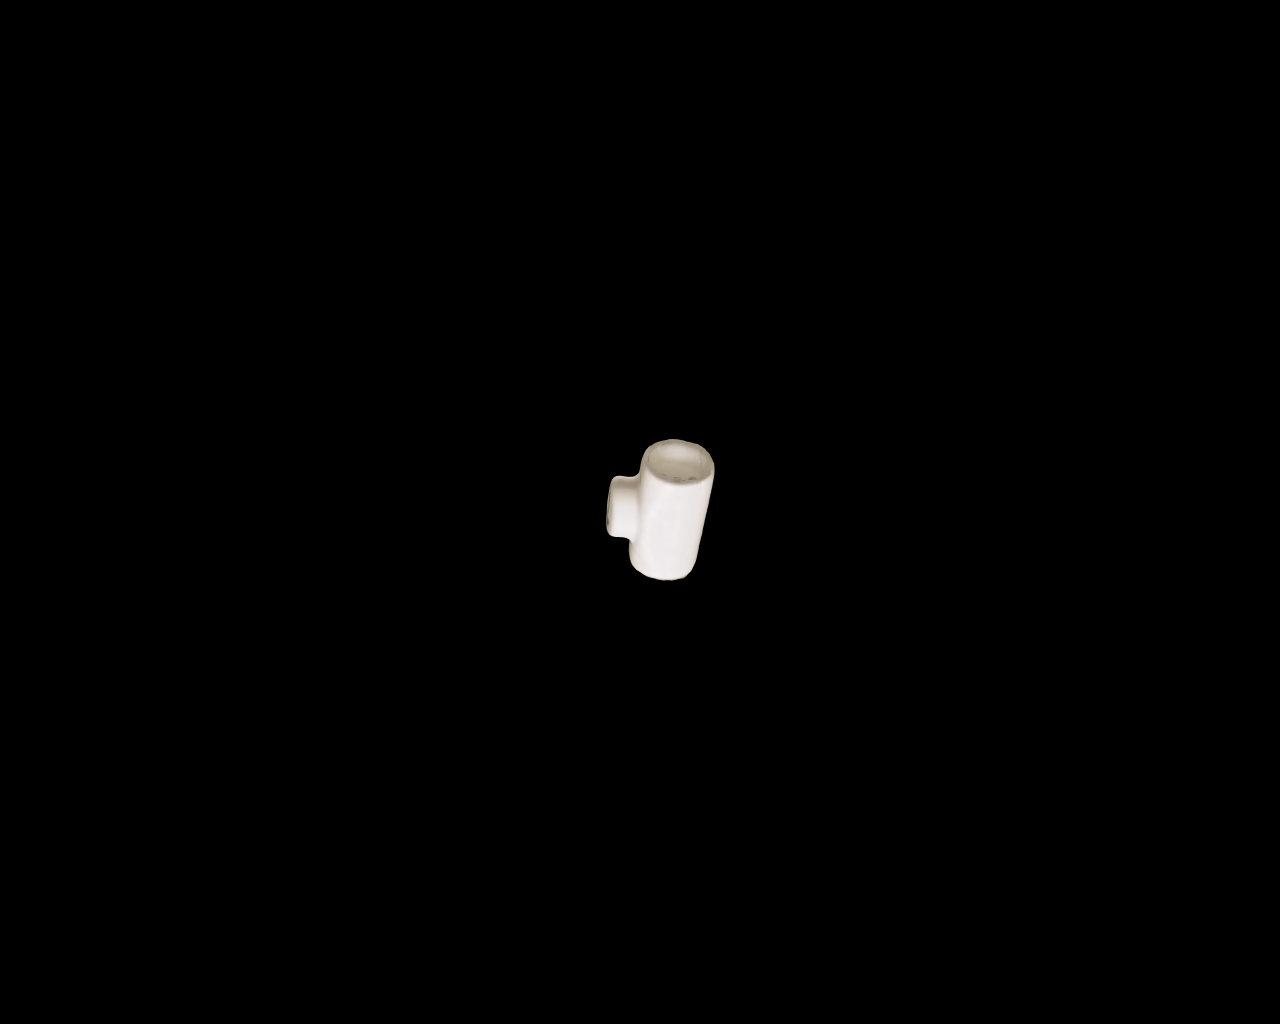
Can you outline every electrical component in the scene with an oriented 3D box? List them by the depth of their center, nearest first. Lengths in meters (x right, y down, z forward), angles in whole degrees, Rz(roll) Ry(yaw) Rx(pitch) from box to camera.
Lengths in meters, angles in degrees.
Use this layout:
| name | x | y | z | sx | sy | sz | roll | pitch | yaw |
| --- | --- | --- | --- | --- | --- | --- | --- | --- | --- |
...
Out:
| name | x | y | z | sx | sy | sz | roll | pitch | yaw |
| --- | --- | --- | --- | --- | --- | --- | --- | --- | --- |
| electrical component | 0.001 | -0.003 | 0.650 | 0.079 | 0.077 | 0.044 | 5 | 40 | -4 |
